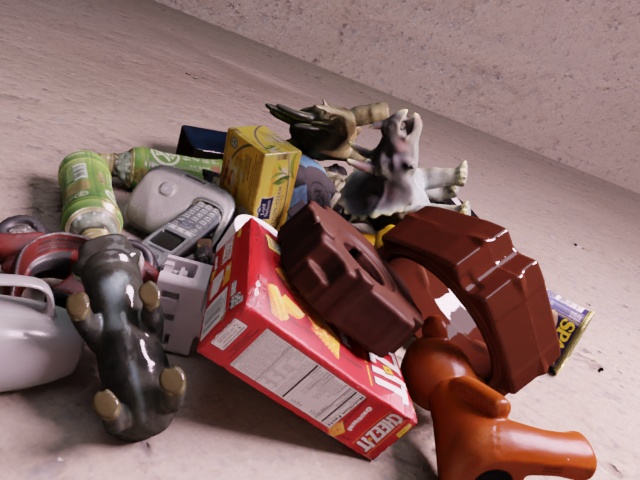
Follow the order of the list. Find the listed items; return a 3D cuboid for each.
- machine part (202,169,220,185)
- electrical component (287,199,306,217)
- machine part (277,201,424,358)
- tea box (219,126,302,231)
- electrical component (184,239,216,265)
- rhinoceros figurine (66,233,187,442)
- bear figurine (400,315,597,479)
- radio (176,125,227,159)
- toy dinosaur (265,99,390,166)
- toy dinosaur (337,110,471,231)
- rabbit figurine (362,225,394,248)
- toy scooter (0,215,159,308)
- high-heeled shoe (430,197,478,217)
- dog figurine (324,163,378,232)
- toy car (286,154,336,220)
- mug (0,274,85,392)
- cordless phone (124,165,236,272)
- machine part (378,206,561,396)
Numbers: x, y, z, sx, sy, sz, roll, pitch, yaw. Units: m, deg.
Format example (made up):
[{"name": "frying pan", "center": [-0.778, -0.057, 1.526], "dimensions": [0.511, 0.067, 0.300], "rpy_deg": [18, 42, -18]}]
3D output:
[{"name": "machine part", "center": [-0.136, -0.066, 0.879], "dimensions": [0.139, 0.084, 0.039], "rpy_deg": [11, -8, -39]}, {"name": "electrical component", "center": [-0.002, -0.002, 0.740], "dimensions": [0.119, 0.075, 0.048], "rpy_deg": [56, 10, 2]}, {"name": "machine part", "center": [0.033, 0.036, 0.559], "dimensions": [0.179, 0.056, 0.179], "rpy_deg": [43, 14, -13]}, {"name": "tea box", "center": [-0.096, -0.070, 0.784], "dimensions": [0.068, 0.169, 0.098], "rpy_deg": [-12, 41, -42]}, {"name": "electrical component", "center": [-0.123, 0.050, 0.616], "dimensions": [0.078, 0.102, 0.045], "rpy_deg": [8, 29, -1]}, {"name": "rhinoceros figurine", "center": [-0.169, 0.077, 0.473], "dimensions": [0.073, 0.112, 0.190], "rpy_deg": [-18, 68, -15]}, {"name": "bear figurine", "center": [0.153, 0.174, 0.540], "dimensions": [0.132, 0.120, 0.196], "rpy_deg": [19, 19, -11]}, {"name": "radio", "center": [-0.156, -0.152, 1.033], "dimensions": [0.229, 0.073, 0.131], "rpy_deg": [4, 28, -34]}, {"name": "toy dinosaur", "center": [0.008, -0.174, 0.881], "dimensions": [0.199, 0.105, 0.471], "rpy_deg": [1, 2, -12]}, {"name": "toy dinosaur", "center": [0.133, -0.058, 0.864], "dimensions": [0.192, 0.131, 0.404], "rpy_deg": [3, -13, 8]}, {"name": "rabbit figurine", "center": [0.104, 0.028, 0.808], "dimensions": [0.162, 0.121, 0.173], "rpy_deg": [-2, 13, -37]}, {"name": "toy scooter", "center": [-0.262, 0.044, 0.548], "dimensions": [0.184, 0.075, 0.135], "rpy_deg": [18, 33, -10]}, {"name": "high-heeled shoe", "center": [0.226, -0.036, 1.064], "dimensions": [0.249, 0.086, 0.145], "rpy_deg": [10, 28, -8]}, {"name": "dog figurine", "center": [0.012, -0.084, 1.004], "dimensions": [0.172, 0.121, 0.191], "rpy_deg": [4, 15, -42]}, {"name": "toy car", "center": [-0.038, -0.048, 0.855], "dimensions": [0.103, 0.161, 0.109], "rpy_deg": [-13, -16, 34]}, {"name": "mug", "center": [-0.258, 0.077, 0.457], "dimensions": [0.107, 0.109, 0.081], "rpy_deg": [12, 18, -44]}, {"name": "cordless phone", "center": [-0.212, -0.019, 0.712], "dimensions": [0.147, 0.088, 0.184], "rpy_deg": [25, 31, 10]}, {"name": "machine part", "center": [0.163, 0.071, 0.628], "dimensions": [0.087, 0.200, 0.202], "rpy_deg": [-33, 27, -19]}]
